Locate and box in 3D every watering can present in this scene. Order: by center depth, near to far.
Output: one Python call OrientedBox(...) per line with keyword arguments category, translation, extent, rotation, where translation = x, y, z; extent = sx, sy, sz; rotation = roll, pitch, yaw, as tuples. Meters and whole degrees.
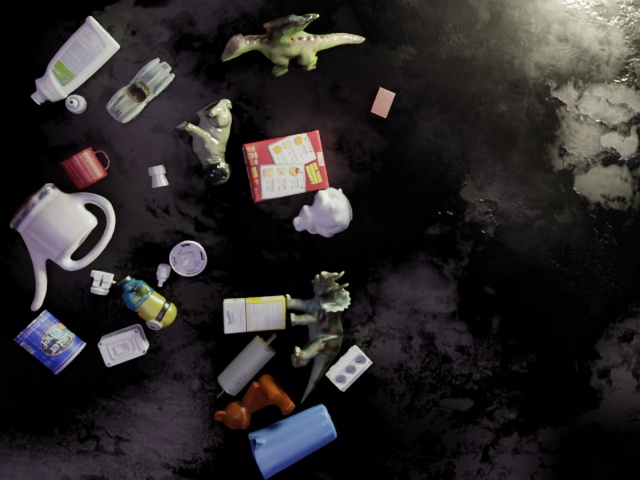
OrientedBox(category="watering can", translation=(-0.697, 0.002, 1.331), extent=(0.223, 0.104, 0.348), rotation=(43, 89, -11))

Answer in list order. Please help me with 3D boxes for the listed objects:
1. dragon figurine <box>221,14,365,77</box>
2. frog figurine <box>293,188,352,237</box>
OrientedBox(category="dragon figurine", translation=(-0.057, -0.521, 1.337), extent=(0.411, 0.243, 0.122), rotation=(-16, 96, -7))
OrientedBox(category="frog figurine", translation=(0.004, -0.073, 1.458), extent=(0.160, 0.124, 0.135), rotation=(-14, 120, -21))
